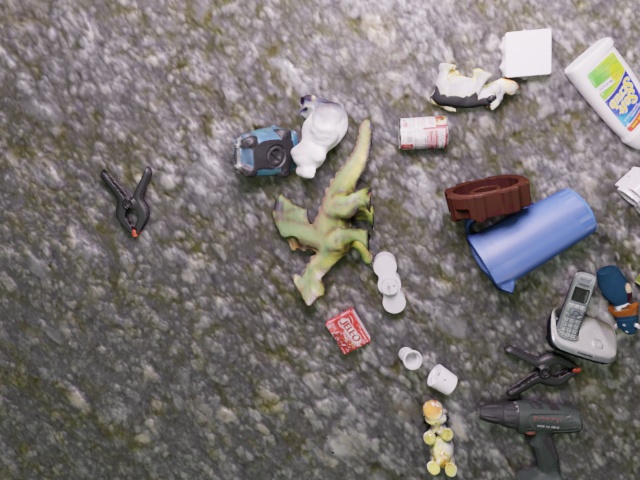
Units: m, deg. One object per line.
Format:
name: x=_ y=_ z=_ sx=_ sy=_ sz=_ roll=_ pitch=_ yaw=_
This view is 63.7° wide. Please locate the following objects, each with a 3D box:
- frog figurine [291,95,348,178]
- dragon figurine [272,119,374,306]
frog figurine: x=0.000 y=-0.211 z=1.090 sx=0.123 sy=0.136 sz=0.160 roll=2 pitch=83 yaw=-22
dragon figurine: x=0.003 y=-0.058 z=1.150 sx=0.242 sy=0.122 sz=0.409 roll=1 pitch=92 yaw=15
